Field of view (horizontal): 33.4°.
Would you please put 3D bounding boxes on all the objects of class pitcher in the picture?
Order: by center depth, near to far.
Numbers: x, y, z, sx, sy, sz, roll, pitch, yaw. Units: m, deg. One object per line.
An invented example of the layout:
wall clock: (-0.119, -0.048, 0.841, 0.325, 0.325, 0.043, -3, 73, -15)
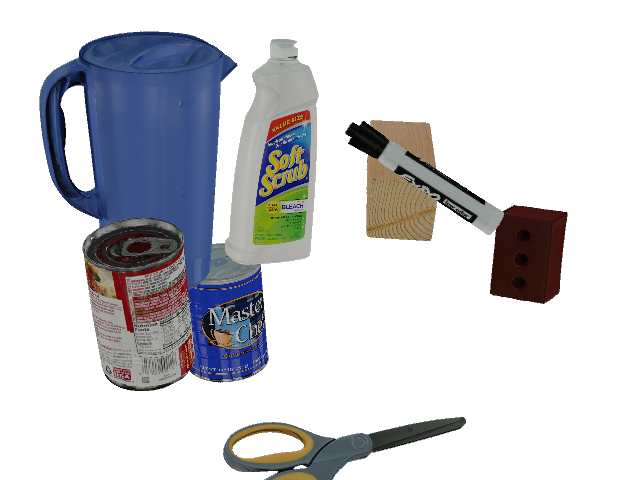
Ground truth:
pitcher: (-0.171, -0.072, 1.033, 0.149, 0.243, 0.144, 10, 27, 14)

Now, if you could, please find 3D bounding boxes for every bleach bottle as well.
bleach bottle: (-0.054, -0.102, 1.216, 0.102, 0.251, 0.068, -5, 21, -23)

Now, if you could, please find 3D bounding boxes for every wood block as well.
wood block: (0.112, -0.089, 1.506, 0.091, 0.090, 0.206, 3, 29, 0)

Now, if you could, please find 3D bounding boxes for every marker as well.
marker: (0.070, -0.044, 0.725, 0.121, 0.020, 0.020, 33, -2, -2)

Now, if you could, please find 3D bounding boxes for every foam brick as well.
foam brick: (0.188, 0.012, 0.964, 0.053, 0.078, 0.051, 9, 16, 26)

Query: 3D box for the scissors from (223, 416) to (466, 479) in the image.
scissors: (0.025, 0.178, 0.836, 0.201, 0.096, 0.016, 2, -42, -9)

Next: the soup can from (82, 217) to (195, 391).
soup can: (-0.124, 0.045, 0.740, 0.068, 0.102, 0.068, -2, 30, 1)

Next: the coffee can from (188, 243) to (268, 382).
coffee can: (-0.119, 0.087, 1.311, 0.103, 0.140, 0.103, -2, 25, 1)
